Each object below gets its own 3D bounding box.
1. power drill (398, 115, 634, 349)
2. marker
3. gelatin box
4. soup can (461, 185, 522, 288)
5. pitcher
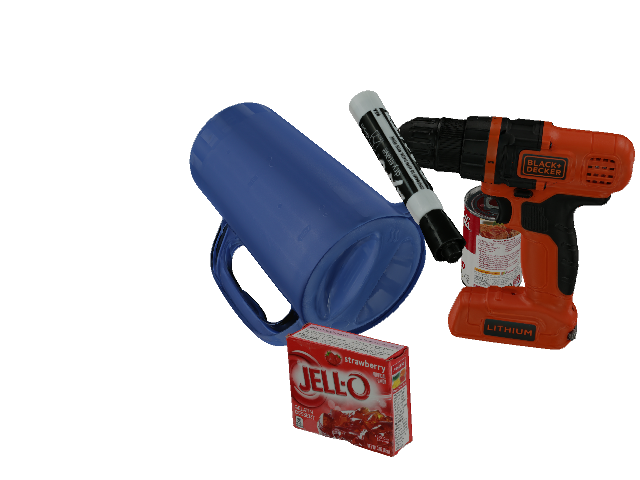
[{"bbox_3d":[0.147,-0.009,0.860,0.184,0.188,0.057,8,29,12],"label":"power drill"},{"bbox_3d":[0.047,-0.036,0.588,0.020,0.121,0.020,-18,-35,-13],"label":"marker"},{"bbox_3d":[0.019,0.103,0.742,0.089,0.073,0.030,10,23,35],"label":"gelatin box"},{"bbox_3d":[0.185,0.000,1.134,0.068,0.102,0.068,-2,35,1],"label":"soup can"},{"bbox_3d":[-0.031,-0.022,0.998,0.149,0.145,0.243,-11,39,-34],"label":"pitcher"}]
